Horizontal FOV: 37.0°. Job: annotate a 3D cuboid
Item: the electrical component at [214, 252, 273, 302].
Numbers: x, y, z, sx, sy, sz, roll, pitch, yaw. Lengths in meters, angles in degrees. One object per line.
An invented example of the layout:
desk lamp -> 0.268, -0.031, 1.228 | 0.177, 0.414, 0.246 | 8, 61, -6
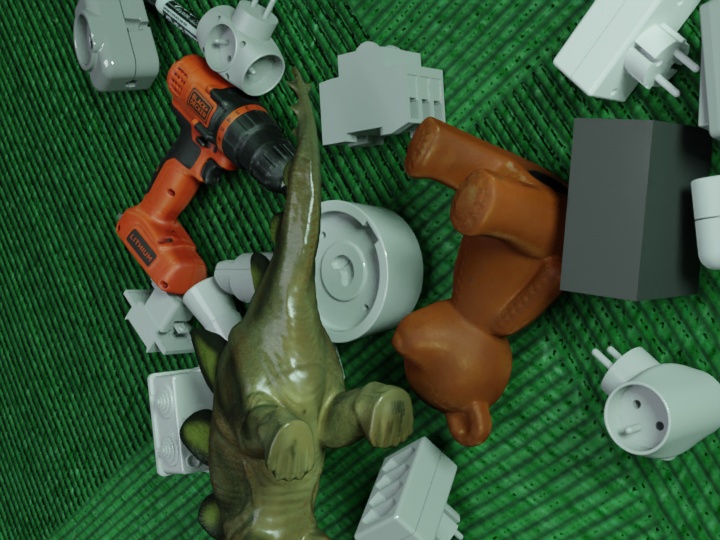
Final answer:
electrical component -> -0.089, 0.007, 0.924 | 0.081, 0.043, 0.043 | 0, 92, 42

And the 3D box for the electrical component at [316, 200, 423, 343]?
electrical component -> 0.000, 0.000, 0.833 | 0.108, 0.060, 0.108 | 3, 94, 42

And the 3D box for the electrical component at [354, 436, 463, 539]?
electrical component -> 0.048, 0.183, 0.796 | 0.076, 0.083, 0.047 | 44, 128, -13

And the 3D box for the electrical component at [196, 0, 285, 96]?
electrical component -> -0.096, -0.203, 0.920 | 0.077, 0.044, 0.079 | 48, 121, 29

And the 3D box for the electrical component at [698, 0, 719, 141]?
electrical component -> 0.231, -0.107, 0.614 | 0.061, 0.062, 0.096 | -9, 78, 41

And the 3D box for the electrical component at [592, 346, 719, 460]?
electrical component -> 0.177, 0.075, 0.667 | 0.079, 0.077, 0.044 | 46, 120, 31

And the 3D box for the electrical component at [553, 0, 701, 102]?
electrical component -> 0.180, -0.140, 0.676 | 0.075, 0.047, 0.083 | 50, 122, 28

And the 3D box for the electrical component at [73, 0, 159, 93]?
electrical component -> -0.236, -0.220, 1.025 | 0.054, 0.059, 0.095 | -36, 68, 57

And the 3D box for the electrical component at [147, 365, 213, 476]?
electrical component -> -0.130, 0.128, 0.930 | 0.048, 0.100, 0.099 | -12, 84, 55

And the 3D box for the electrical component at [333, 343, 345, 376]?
electrical component -> -0.065, 0.068, 0.903 | 0.083, 0.047, 0.075 | -24, 76, 40

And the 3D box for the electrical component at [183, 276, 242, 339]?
electrical component -> -0.124, 0.044, 0.959 | 0.044, 0.044, 0.065 | -43, 69, 34

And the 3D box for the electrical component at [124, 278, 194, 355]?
electrical component -> -0.181, 0.039, 1.008 | 0.081, 0.042, 0.063 | 51, 121, 27

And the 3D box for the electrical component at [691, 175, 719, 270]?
electrical component -> 0.245, -0.028, 0.618 | 0.095, 0.054, 0.059 | -7, 87, 42
